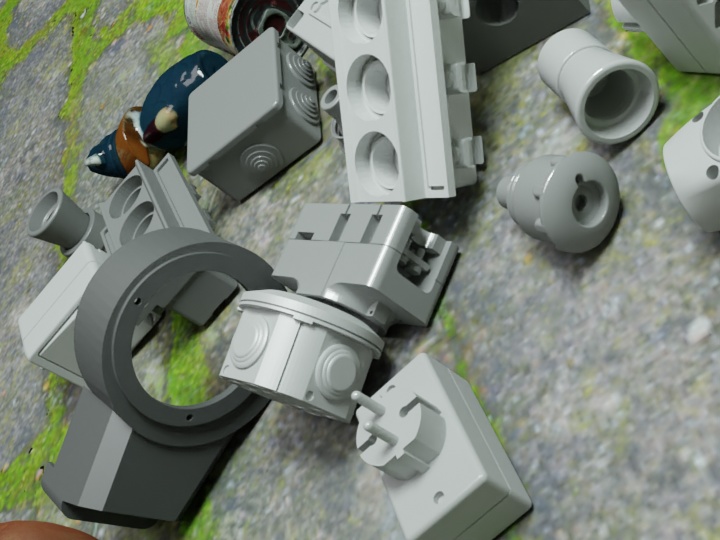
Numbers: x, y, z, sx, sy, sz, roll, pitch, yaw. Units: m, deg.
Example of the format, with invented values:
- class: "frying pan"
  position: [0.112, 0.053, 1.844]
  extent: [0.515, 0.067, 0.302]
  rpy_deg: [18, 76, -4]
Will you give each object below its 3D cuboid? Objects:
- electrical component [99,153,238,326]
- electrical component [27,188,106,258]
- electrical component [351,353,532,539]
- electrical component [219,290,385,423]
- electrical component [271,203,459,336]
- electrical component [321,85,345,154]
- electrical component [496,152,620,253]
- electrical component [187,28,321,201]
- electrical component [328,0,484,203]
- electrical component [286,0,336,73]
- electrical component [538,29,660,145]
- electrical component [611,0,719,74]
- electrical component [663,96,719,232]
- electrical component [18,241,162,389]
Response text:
- class: "electrical component"
  position: [-0.132, -0.018, 0.741]
  extent: [0.078, 0.063, 0.121]
  rpy_deg: [-48, 37, 9]
- class: "electrical component"
  position: [-0.235, -0.034, 0.874]
  extent: [0.045, 0.055, 0.045]
  rpy_deg: [-28, 44, 31]
- class: "electrical component"
  position: [0.024, 0.077, 0.484]
  extent: [0.047, 0.076, 0.083]
  rpy_deg: [-43, 38, 15]
- class: "electrical component"
  position: [-0.031, 0.045, 0.569]
  extent: [0.080, 0.080, 0.051]
  rpy_deg: [5, 71, 50]
- class: "electrical component"
  position: [0.000, 0.000, 0.593]
  extent: [0.089, 0.050, 0.055]
  rpy_deg: [5, 66, 49]
- class: "electrical component"
  position: [0.003, -0.087, 0.647]
  extent: [0.048, 0.062, 0.048]
  rpy_deg: [-28, 44, 31]
- class: "electrical component"
  position: [0.092, -0.035, 0.526]
  extent: [0.062, 0.048, 0.048]
  rpy_deg: [17, 75, 59]
- class: "electrical component"
  position: [-0.075, -0.108, 0.761]
  extent: [0.100, 0.048, 0.099]
  rpy_deg: [-33, 41, 26]
- class: "electrical component"
  position: [0.026, -0.101, 0.589]
  extent: [0.079, 0.063, 0.121]
  rpy_deg: [3, 103, 49]
- class: "electrical component"
  position: [0.020, -0.172, 0.701]
  extent: [0.108, 0.056, 0.108]
  rpy_deg: [-51, 37, 5]
- class: "electrical component"
  position: [0.118, -0.097, 0.548]
  extent: [0.044, 0.044, 0.065]
  rpy_deg: [-45, 33, 13]
- class: "electrical component"
  position: [0.149, -0.133, 0.520]
  extent: [0.077, 0.066, 0.047]
  rpy_deg: [19, 77, 52]
- class: "electrical component"
  position: [0.171, -0.037, 0.438]
  extent: [0.077, 0.044, 0.079]
  rpy_deg: [-28, 44, 31]
- class: "electrical component"
  position: [-0.197, 0.041, 0.768]
  extent: [0.096, 0.062, 0.061]
  rpy_deg: [-48, 37, 8]
